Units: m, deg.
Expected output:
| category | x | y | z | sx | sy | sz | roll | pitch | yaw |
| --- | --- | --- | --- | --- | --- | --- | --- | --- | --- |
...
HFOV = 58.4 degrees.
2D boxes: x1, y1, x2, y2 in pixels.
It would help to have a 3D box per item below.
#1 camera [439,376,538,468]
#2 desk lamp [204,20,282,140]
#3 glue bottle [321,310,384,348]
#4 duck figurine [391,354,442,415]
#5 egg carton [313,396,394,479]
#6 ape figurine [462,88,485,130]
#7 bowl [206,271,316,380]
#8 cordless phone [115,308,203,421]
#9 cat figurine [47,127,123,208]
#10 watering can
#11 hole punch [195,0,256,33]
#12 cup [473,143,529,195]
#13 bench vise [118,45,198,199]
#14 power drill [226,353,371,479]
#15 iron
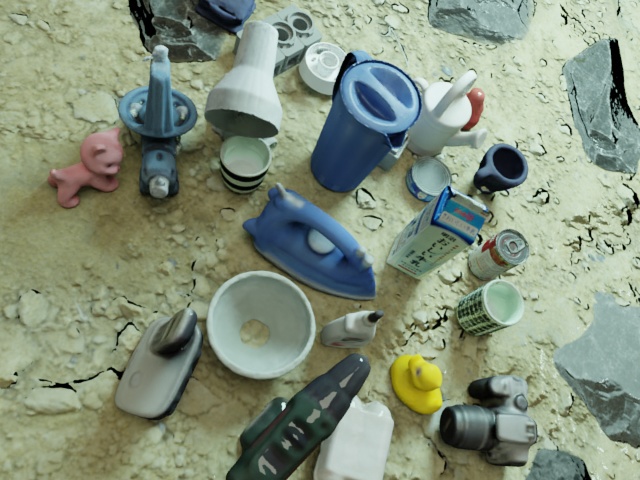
| category | x | y | z | sx | sy | sz | roll | pitch | yaw |
| --- | --- | --- | --- | --- | --- | --- | --- | --- | --- |
| camera | 0.271 | 0.289 | 0.930 | 0.137 | 0.100 | 0.143 | 10 | 67 | -14 |
| desk lamp | -0.123 | -0.243 | 0.953 | 0.118 | 0.213 | 0.203 | 12 | 66 | -13 |
| glue bottle | 0.060 | 0.134 | 0.884 | 0.078 | 0.173 | 0.037 | 3 | 68 | -16 |
| duck figurine | 0.169 | 0.230 | 0.929 | 0.078 | 0.086 | 0.104 | -27 | 79 | -25 |
| egg carton | 0.052 | 0.313 | 0.868 | 0.107 | 0.069 | 0.150 | 20 | 65 | -9 |
| ape figurine | 0.307 | -0.276 | 1.170 | 0.078 | 0.092 | 0.076 | 2 | 69 | -17 |
| bowl | -0.096 | 0.137 | 0.888 | 0.168 | 0.074 | 0.167 | 6 | 68 | -15 |
| cordless phone | -0.214 | 0.165 | 0.778 | 0.094 | 0.185 | 0.147 | 22 | 64 | -8 |
| cat figurine | -0.356 | -0.119 | 0.883 | 0.128 | 0.117 | 0.067 | -31 | 81 | -25 |
| watering can | 0.240 | -0.242 | 1.078 | 0.173 | 0.194 | 0.101 | 28 | 64 | -5 |
| hole punch | -0.173 | -0.471 | 1.095 | 0.109 | 0.091 | 0.101 | 28 | 64 | -5 |
| cup | 0.333 | -0.125 | 1.117 | 0.118 | 0.095 | 0.091 | -20 | 76 | -23 |
| bench vise | -0.237 | -0.178 | 0.887 | 0.122 | 0.219 | 0.207 | -18 | 75 | -23 |
| power drill | -0.038 | 0.255 | 0.785 | 0.075 | 0.208 | 0.230 | 44 | 63 | 3 |
| iron | 0.009 | 0.003 | 0.937 | 0.258 | 0.141 | 0.119 | 34 | 63 | -2 |
